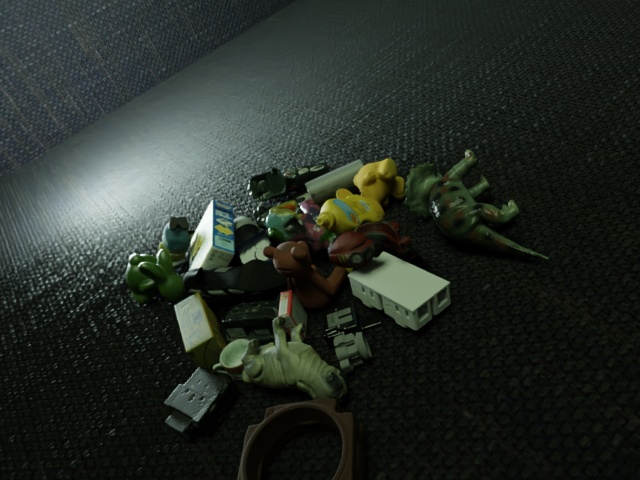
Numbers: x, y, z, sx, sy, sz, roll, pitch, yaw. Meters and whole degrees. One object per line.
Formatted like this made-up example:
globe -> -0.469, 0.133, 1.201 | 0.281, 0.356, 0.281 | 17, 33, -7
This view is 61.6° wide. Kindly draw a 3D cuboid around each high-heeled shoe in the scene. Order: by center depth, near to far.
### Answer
high-heeled shoe -> -0.199, 0.105, 1.277 | 0.249, 0.145, 0.086 | 10, 63, -13

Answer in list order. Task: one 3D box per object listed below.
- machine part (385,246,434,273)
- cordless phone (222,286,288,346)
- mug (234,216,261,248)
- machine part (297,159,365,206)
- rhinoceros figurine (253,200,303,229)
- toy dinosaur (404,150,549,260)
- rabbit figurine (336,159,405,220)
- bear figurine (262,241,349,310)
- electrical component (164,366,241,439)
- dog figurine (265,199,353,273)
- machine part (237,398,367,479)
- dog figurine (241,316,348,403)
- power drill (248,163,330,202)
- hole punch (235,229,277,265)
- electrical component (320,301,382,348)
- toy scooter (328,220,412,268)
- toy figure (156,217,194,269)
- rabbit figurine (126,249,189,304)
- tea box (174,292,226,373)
machine part -> 0.189, 0.033, 1.184 | 0.039, 0.084, 0.139 | -60, 28, 1
cordless phone -> -0.128, 0.159, 1.216 | 0.147, 0.088, 0.184 | -9, 29, 23
mug -> -0.218, -0.015, 1.471 | 0.109, 0.080, 0.107 | -38, 27, 0
machine part -> 0.050, -0.156, 1.479 | 0.243, 0.079, 0.079 | -25, 37, 2
rhinoceros figurine -> -0.102, -0.062, 1.456 | 0.191, 0.073, 0.112 | 3, 46, 32
toy dinosaur -> 0.314, -0.061, 1.191 | 0.192, 0.131, 0.405 | -33, 40, 11
rabbit figurine -> 0.124, -0.106, 1.350 | 0.163, 0.121, 0.173 | -1, 62, 19
bear figurine -> -0.033, 0.058, 1.170 | 0.120, 0.195, 0.132 | -3, 41, 32
electrical component -> -0.242, 0.329, 1.076 | 0.115, 0.058, 0.134 | 7, 47, 39
dog figurine -> -0.003, -0.004, 1.269 | 0.191, 0.108, 0.219 | -14, 39, -40
machine part -> -0.029, 0.369, 0.881 | 0.202, 0.087, 0.201 | -14, 39, 17
dog figurine -> -0.053, 0.266, 1.024 | 0.172, 0.121, 0.191 | -52, 52, 19
power drill -> -0.099, -0.169, 1.521 | 0.232, 0.086, 0.207 | -18, 9, 19
hole punch -> -0.141, 0.048, 1.336 | 0.142, 0.092, 0.116 | -32, 41, -14
electrical component -> 0.064, 0.169, 1.102 | 0.119, 0.047, 0.075 | -18, 38, 12
toy scooter -> 0.114, 0.009, 1.132 | 0.184, 0.075, 0.135 | -25, 22, -24
toy figure -> -0.394, 0.006, 1.472 | 0.082, 0.180, 0.089 | 21, 42, -3
rabbit figurine -> -0.410, 0.097, 1.398 | 0.170, 0.158, 0.121 | 21, 45, 26
tea box -> -0.263, 0.208, 1.201 | 0.068, 0.098, 0.170 | -31, 39, -6
